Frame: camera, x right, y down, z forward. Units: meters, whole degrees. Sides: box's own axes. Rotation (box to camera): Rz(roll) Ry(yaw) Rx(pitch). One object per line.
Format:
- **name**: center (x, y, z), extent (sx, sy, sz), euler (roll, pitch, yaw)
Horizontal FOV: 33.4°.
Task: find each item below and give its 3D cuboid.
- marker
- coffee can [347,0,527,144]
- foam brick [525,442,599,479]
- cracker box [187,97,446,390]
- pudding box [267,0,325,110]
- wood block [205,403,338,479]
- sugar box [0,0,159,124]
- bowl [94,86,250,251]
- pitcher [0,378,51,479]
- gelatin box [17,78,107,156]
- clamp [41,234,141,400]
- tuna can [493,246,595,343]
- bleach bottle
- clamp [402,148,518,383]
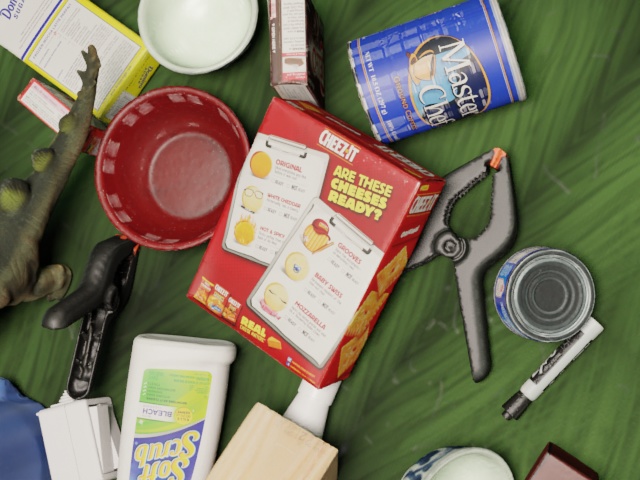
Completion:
- **marker**: center (0.210, 0.118, 0.970), extent (0.020, 0.020, 0.121), euler (44, 95, 13)
- **coffee can**: center (0.107, -0.156, 0.979), extent (0.140, 0.102, 0.103), euler (-17, 81, 11)
- **foam brick**: center (0.208, 0.216, 0.932), extent (0.051, 0.078, 0.053), euler (32, 94, 13)
- **cracker box**: center (-0.006, 0.001, 0.974), extent (0.164, 0.072, 0.214), euler (33, 109, 22)
- **pudding box**: center (-0.020, -0.176, 1.007), extent (0.039, 0.113, 0.090), euler (-3, 84, 10)
- **wood block**: center (-0.074, 0.263, 0.947), extent (0.090, 0.091, 0.206), euler (28, 66, 14)
- **sugar box**: center (-0.256, -0.205, 1.102), extent (0.176, 0.048, 0.093), euler (37, 94, 18)
- **bowl**: center (-0.137, -0.067, 1.054), extent (0.162, 0.055, 0.162), euler (-1, 84, 14)
- **pitcher**: center (-0.334, 0.229, 0.976), extent (0.145, 0.242, 0.149), euler (-44, 83, 4)
- **gelatin box**: center (-0.252, -0.120, 1.077), extent (0.089, 0.073, 0.030), euler (39, 94, 14)
- **clamp**: center (-0.216, 0.067, 1.035), extent (0.039, 0.171, 0.120), euler (15, 130, 10)
- **tuna can**: center (0.201, 0.049, 0.956), extent (0.086, 0.034, 0.086), euler (0, 92, -9)
- **bleach bottle**: center (-0.142, 0.220, 1.023), extent (0.102, 0.068, 0.251), euler (5, 90, -1)
- **clamp**: center (0.113, 0.008, 0.996), extent (0.165, 0.036, 0.210), euler (21, 93, 14)
